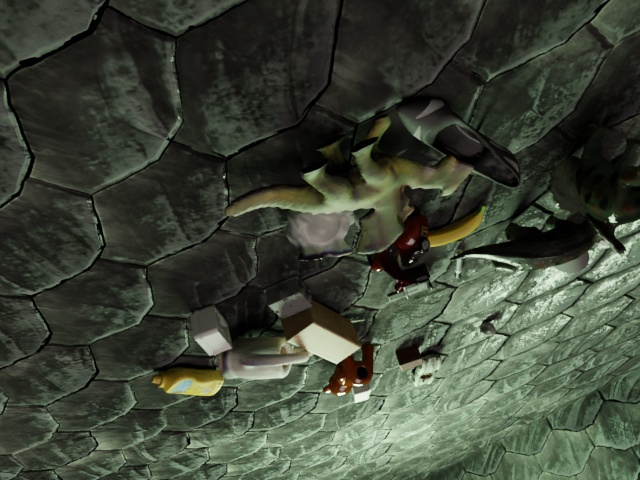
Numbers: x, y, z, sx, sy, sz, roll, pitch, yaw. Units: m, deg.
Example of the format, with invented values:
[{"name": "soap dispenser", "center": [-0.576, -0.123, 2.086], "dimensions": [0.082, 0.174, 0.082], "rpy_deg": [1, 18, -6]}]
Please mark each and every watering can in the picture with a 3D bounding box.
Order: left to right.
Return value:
[{"name": "watering can", "center": [-0.133, 0.306, 1.351], "dimensions": [0.224, 0.105, 0.345], "rpy_deg": [-3, 170, 9]}]

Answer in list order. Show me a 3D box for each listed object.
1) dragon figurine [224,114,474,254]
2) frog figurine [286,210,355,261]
[{"name": "dragon figurine", "center": [0.066, -0.064, 0.903], "dimensions": [0.409, 0.125, 0.238], "rpy_deg": [-26, 120, 7]}, {"name": "frog figurine", "center": [0.003, -0.050, 1.002], "dimensions": [0.137, 0.124, 0.158], "rpy_deg": [0, 104, -9]}]
